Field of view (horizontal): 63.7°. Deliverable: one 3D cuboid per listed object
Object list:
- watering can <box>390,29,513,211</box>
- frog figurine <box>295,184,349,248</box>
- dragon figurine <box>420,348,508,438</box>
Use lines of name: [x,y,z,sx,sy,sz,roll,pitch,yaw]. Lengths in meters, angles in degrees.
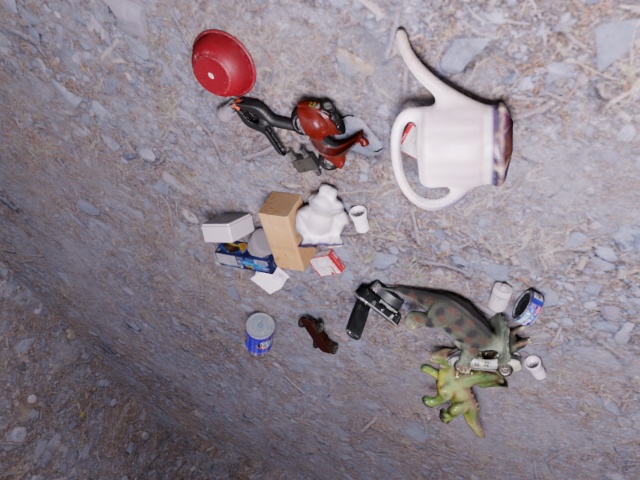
watering can: [0.240,-0.215,0.955,0.224,0.342,0.106,0,23,16]
frog figurine: [0.004,-0.065,1.301,0.137,0.158,0.124,5,13,20]
dragon figurine: [0.460,0.465,1.580,0.239,0.407,0.125,-35,20,40]
